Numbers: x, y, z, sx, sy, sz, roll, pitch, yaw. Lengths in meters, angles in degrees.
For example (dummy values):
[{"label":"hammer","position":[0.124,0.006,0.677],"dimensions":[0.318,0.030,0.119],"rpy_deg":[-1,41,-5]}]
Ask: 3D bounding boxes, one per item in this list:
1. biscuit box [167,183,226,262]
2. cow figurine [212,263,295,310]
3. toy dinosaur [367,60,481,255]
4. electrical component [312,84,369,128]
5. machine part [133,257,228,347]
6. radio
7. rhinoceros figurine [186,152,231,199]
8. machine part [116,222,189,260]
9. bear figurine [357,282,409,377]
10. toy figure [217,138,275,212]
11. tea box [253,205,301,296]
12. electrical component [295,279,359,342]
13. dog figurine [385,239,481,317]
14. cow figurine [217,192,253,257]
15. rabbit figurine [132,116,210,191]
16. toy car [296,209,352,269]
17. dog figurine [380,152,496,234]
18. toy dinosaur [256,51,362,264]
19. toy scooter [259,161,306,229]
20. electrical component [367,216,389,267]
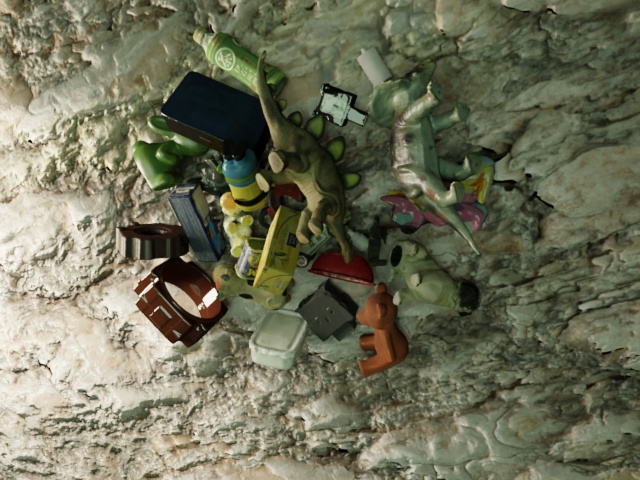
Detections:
[{"label":"biscuit box","position":[-0.289,-0.037,1.282],"dimensions":[0.063,0.059,0.202],"rpy_deg":[-2,129,17]},{"label":"cow figurine","position":[-0.170,0.113,1.296],"dimensions":[0.195,0.127,0.085],"rpy_deg":[21,108,7]},{"label":"toy dinosaur","position":[0.196,-0.163,1.040],"dimensions":[0.192,0.131,0.404],"rpy_deg":[-10,84,53]},{"label":"electrical component","position":[0.050,-0.282,1.153],"dimensions":[0.119,0.048,0.074],"rpy_deg":[21,112,9]},{"label":"machine part","position":[-0.334,0.145,1.313],"dimensions":[0.087,0.201,0.201],"rpy_deg":[-42,91,19]},{"label":"radio","position":[-0.220,-0.271,1.192],"dimensions":[0.230,0.073,0.131],"rpy_deg":[25,74,7]},{"label":"rhinoceros figurine","position":[-0.226,-0.150,1.267],"dimensions":[0.190,0.073,0.112],"rpy_deg":[-5,116,16]},{"label":"machine part","position":[-0.406,0.000,1.305],"dimensions":[0.180,0.179,0.056],"rpy_deg":[9,105,14]},{"label":"bear figurine","position":[0.127,0.202,1.217],"dimensions":[0.132,0.120,0.195],"rpy_deg":[-17,125,16]},{"label":"toy figure","position":[-0.162,-0.133,1.131],"dimensions":[0.082,0.180,0.089],"rpy_deg":[31,71,24]},{"label":"tea box","position":[-0.085,0.022,1.165],"dimensions":[0.068,0.170,0.098],"rpy_deg":[19,144,-10]},{"label":"electrical component","position":[0.024,0.176,1.291],"dimensions":[0.134,0.058,0.115],"rpy_deg":[44,118,-4]},{"label":"dog figurine","position":[0.255,0.079,1.194],"dimensions":[0.190,0.172,0.121],"rpy_deg":[12,147,-24]},{"label":"cow figurine","position":[-0.197,-0.049,1.263],"dimensions":[0.068,0.098,0.167],"rpy_deg":[-16,123,-12]},{"label":"rabbit figurine","position":[-0.344,-0.216,1.272],"dimensions":[0.170,0.121,0.159],"rpy_deg":[-30,90,4]},{"label":"toy car","position":[-0.003,-0.004,1.239],"dimensions":[0.056,0.073,0.201],"rpy_deg":[46,113,-1]},{"label":"dog figurine","position":[0.242,-0.098,1.125],"dimensions":[0.219,0.108,0.191],"rpy_deg":[11,110,16]},{"label":"toy dinosaur","position":[-0.035,-0.162,1.108],"dimensions":[0.105,0.198,0.471],"rpy_deg":[-17,106,48]},{"label":"toy scooter","position":[-0.064,-0.098,1.229],"dimensions":[0.135,0.075,0.183],"rpy_deg":[15,113,12]},{"label":"electrical component","position":[0.130,0.009,1.191],"dimensions":[0.045,0.102,0.078],"rpy_deg":[6,145,3]}]
